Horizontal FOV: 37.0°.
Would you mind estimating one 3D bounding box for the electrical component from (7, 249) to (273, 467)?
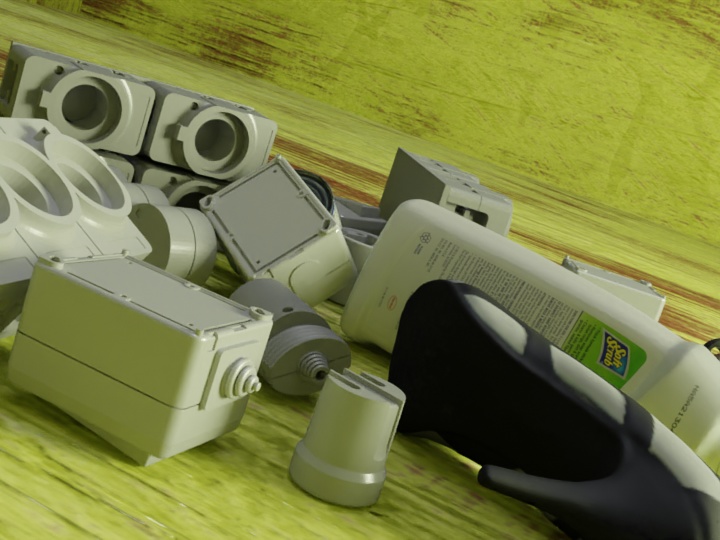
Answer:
[{"bbox_3d":[-0.084,0.037,0.435,0.096,0.061,0.062,22,12,20],"label":"electrical component"}]

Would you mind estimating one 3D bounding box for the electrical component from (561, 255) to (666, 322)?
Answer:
[{"bbox_3d":[0.200,0.031,0.915,0.096,0.061,0.061,18,11,-2],"label":"electrical component"}]

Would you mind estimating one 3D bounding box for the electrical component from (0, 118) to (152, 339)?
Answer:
[{"bbox_3d":[-0.169,-0.022,0.489,0.089,0.062,0.150,50,16,5],"label":"electrical component"}]

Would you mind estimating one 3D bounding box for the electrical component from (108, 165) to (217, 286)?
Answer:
[{"bbox_3d":[-0.158,-0.029,0.656,0.138,0.052,0.074,27,14,36],"label":"electrical component"}]

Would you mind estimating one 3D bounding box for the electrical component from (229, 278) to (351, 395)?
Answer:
[{"bbox_3d":[-0.037,0.038,0.552,0.043,0.043,0.081,12,13,-31],"label":"electrical component"}]

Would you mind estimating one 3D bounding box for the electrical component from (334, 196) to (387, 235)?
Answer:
[{"bbox_3d":[-0.035,-0.035,0.854,0.096,0.061,0.062,27,14,36],"label":"electrical component"}]

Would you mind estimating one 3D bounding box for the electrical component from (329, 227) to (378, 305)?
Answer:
[{"bbox_3d":[0.000,0.000,0.780,0.055,0.047,0.055,18,11,-4],"label":"electrical component"}]

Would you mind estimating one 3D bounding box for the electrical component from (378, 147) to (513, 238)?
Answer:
[{"bbox_3d":[0.057,-0.024,0.840,0.060,0.105,0.186,16,12,-12],"label":"electrical component"}]

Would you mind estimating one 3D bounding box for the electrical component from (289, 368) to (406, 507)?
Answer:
[{"bbox_3d":[-0.004,0.069,0.448,0.040,0.046,0.040,18,11,-4],"label":"electrical component"}]

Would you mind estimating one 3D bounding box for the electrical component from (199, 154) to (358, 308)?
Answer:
[{"bbox_3d":[-0.052,-0.020,0.671,0.096,0.062,0.061,51,-11,39],"label":"electrical component"}]

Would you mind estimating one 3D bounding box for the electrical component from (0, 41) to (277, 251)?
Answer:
[{"bbox_3d":[-0.162,-0.082,0.766,0.186,0.105,0.060,11,14,-33],"label":"electrical component"}]
